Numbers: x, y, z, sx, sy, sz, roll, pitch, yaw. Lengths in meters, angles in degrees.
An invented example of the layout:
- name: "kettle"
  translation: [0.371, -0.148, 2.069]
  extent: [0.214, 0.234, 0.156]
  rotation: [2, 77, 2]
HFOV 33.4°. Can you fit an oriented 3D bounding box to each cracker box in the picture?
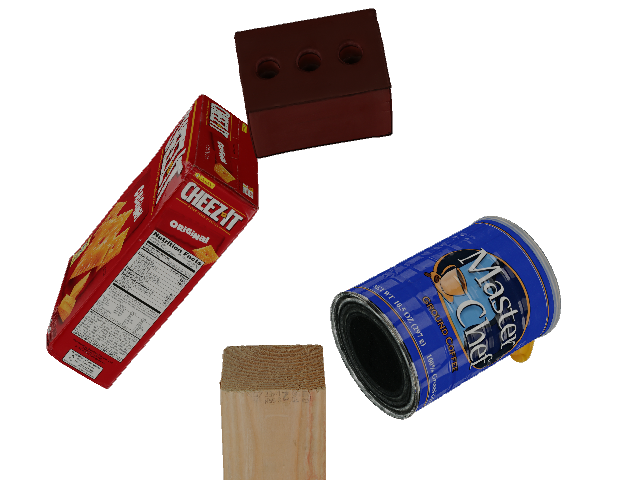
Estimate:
- name: "cracker box"
  translation: [-0.143, -0.004, 0.914]
  extent: [0.072, 0.214, 0.164]
  rotation: [34, 21, -20]

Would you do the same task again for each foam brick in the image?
- name: "foam brick"
  translation: [-0.003, -0.084, 0.574]
  extent: [0.078, 0.053, 0.051]
  rotation: [-10, -23, 2]

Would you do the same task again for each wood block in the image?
- name: "wood block"
  translation: [-0.040, 0.204, 0.948]
  extent: [0.090, 0.206, 0.091]
  rotation: [-1, 20, -2]

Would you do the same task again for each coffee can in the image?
- name: "coffee can"
  translation: [0.093, 0.055, 0.798]
  extent: [0.140, 0.103, 0.103]
  rotation: [-26, 12, -25]

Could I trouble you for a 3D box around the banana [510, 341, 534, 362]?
- name: "banana"
  translation: [0.172, 0.060, 1.115]
  extent: [0.069, 0.037, 0.198]
  rotation: [-37, 40, -11]
